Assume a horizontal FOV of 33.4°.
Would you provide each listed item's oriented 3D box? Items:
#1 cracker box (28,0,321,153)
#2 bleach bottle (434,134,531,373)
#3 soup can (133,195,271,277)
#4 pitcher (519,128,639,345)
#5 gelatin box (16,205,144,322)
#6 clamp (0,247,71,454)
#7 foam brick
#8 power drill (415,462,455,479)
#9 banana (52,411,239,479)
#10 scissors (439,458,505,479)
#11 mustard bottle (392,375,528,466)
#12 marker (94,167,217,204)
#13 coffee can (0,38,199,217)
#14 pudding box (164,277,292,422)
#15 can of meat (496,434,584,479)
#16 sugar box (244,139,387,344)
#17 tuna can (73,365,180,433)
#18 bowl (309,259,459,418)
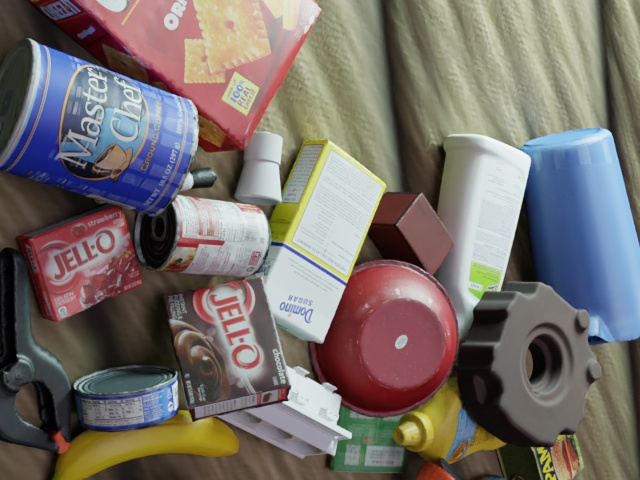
[{"bbox_3d":[-0.115,-0.203,0.916,0.213,0.072,0.164,41,66,-32],"label":"cracker box"},{"bbox_3d":[0.160,0.018,1.163,0.102,0.068,0.251,17,83,-38],"label":"bleach bottle"},{"bbox_3d":[-0.103,-0.003,0.938,0.102,0.069,0.068,6,88,-40],"label":"soup can"},{"bbox_3d":[0.309,-0.005,1.253,0.144,0.149,0.243,-16,99,-21],"label":"pitcher"},{"bbox_3d":[-0.197,0.018,0.885,0.089,0.030,0.073,-24,107,-37],"label":"gelatin box"},{"bbox_3d":[-0.243,0.094,0.846,0.120,0.039,0.171,-47,125,-22],"label":"clamp"},{"bbox_3d":[0.093,-0.006,1.111,0.053,0.051,0.078,-51,121,-28],"label":"foam brick"},{"bbox_3d":[0.066,0.312,1.080,0.187,0.057,0.184,-36,121,-18],"label":"power drill"},{"bbox_3d":[-0.147,0.176,0.924,0.197,0.037,0.070,-5,140,-37],"label":"banana"},{"bbox_3d":[0.174,0.271,1.183,0.096,0.016,0.201,-54,139,-35],"label":"scissors"},{"bbox_3d":[0.147,0.192,1.147,0.191,0.058,0.096,-6,117,-45],"label":"mustard bottle"},{"bbox_3d":[-0.142,-0.049,0.935,0.120,0.020,0.020,-11,99,-39],"label":"marker"},{"bbox_3d":[-0.181,-0.086,0.837,0.140,0.103,0.103,18,81,-32],"label":"coffee can"},{"bbox_3d":[-0.081,0.093,0.925,0.090,0.039,0.113,-12,62,-10],"label":"pudding box"},{"bbox_3d":[0.260,0.255,1.260,0.083,0.058,0.102,-31,111,-37],"label":"can of meat"},{"bbox_3d":[-0.007,0.001,1.034,0.093,0.048,0.176,34,75,-35],"label":"sugar box"},{"bbox_3d":[-0.160,0.131,0.886,0.085,0.086,0.034,-11,101,-39],"label":"tuna can"},{"bbox_3d":[0.073,0.100,1.058,0.162,0.055,0.162,0,91,-15],"label":"bowl"}]
